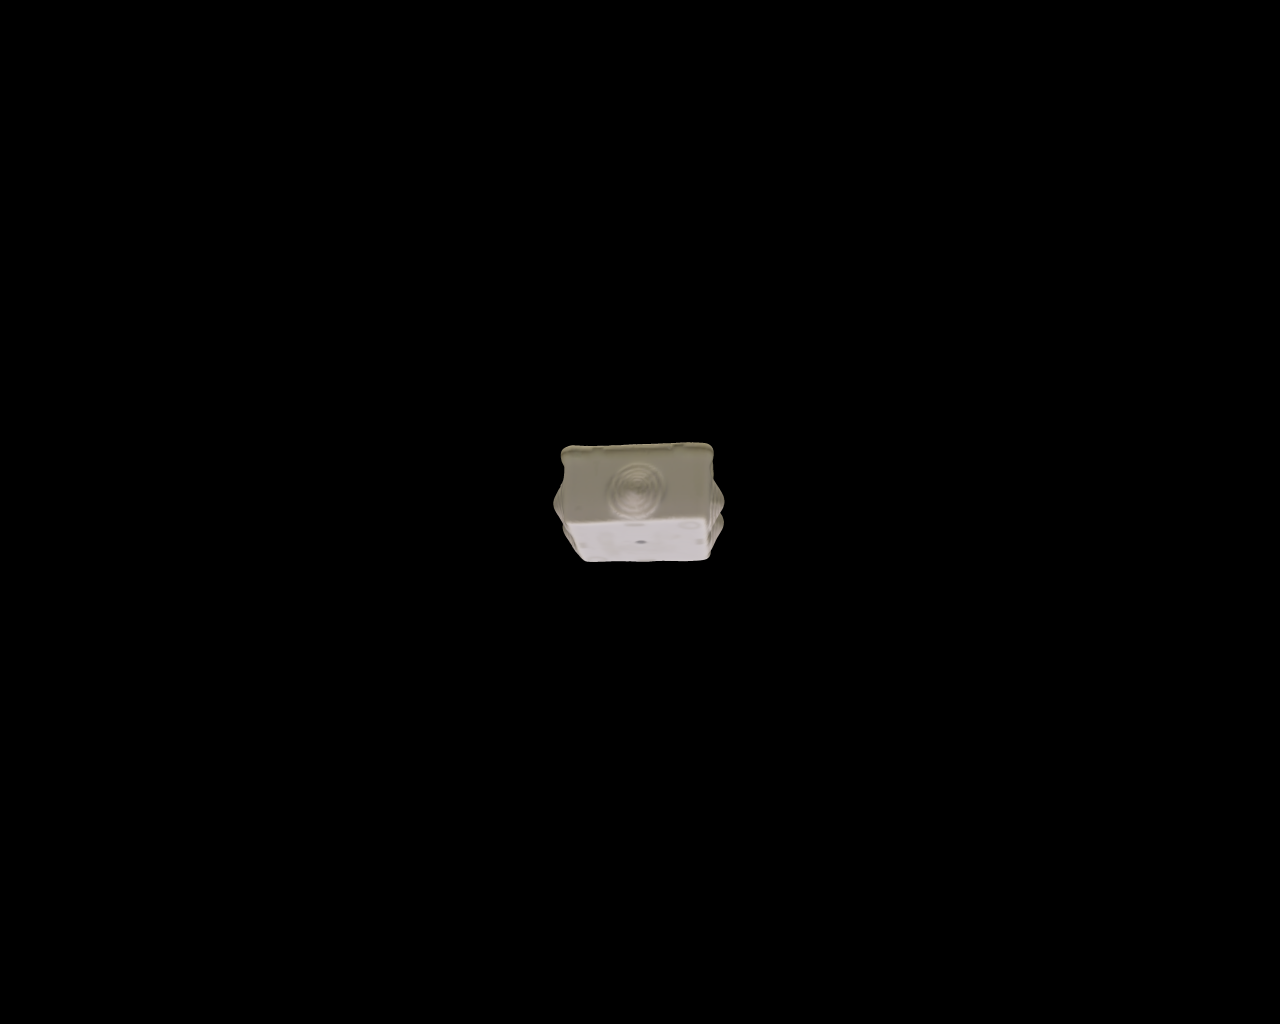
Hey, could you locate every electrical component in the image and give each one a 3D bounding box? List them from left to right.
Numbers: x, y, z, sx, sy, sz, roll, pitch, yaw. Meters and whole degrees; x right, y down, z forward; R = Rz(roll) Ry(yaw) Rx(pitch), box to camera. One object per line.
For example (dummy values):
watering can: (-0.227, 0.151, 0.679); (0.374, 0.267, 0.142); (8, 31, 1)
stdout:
electrical component: (0.001, -0.003, 0.650); (0.100, 0.048, 0.099); (-1, -19, 3)
